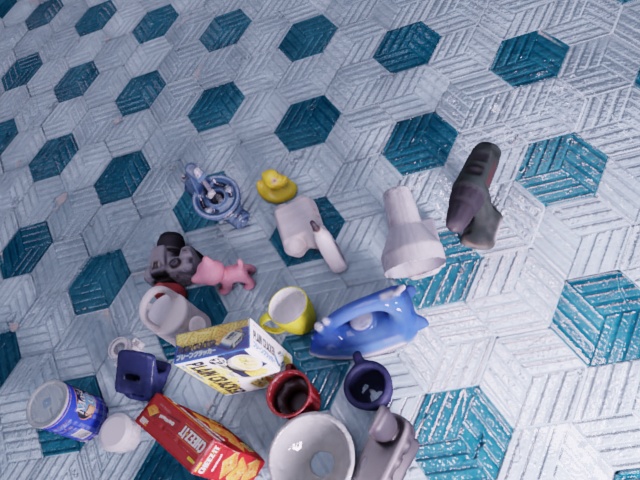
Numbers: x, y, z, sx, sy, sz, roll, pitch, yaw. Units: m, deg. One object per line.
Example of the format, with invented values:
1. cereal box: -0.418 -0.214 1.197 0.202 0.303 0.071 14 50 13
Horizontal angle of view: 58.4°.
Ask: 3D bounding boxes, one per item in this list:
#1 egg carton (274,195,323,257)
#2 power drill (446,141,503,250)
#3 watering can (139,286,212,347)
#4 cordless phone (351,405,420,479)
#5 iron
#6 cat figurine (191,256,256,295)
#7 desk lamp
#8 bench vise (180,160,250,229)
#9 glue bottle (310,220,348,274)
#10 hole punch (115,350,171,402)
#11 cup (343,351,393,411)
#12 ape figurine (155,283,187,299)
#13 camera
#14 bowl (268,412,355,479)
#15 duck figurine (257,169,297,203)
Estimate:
1. egg carton: -0.046 -0.034 1.349 0.107 0.070 0.150 -25 54 6
2. power drill: 0.311 -0.069 1.143 0.075 0.209 0.230 10 65 27
3. watering can: -0.320 0.168 1.257 0.172 0.195 0.101 -7 58 18
4. cordless phone: 0.096 0.357 0.981 0.093 0.185 0.148 17 68 29
5. iron: 0.075 0.160 1.137 0.258 0.142 0.118 -23 54 8
6. cat figurine: -0.227 0.073 1.325 0.127 0.118 0.067 -15 56 13
7. desk lamp: 0.181 0.002 1.148 0.117 0.214 0.203 -16 56 12
8. bench vise: -0.292 -0.121 1.407 0.206 0.220 0.121 12 65 27
9. glue bottle: 0.011 0.004 1.238 0.037 0.174 0.078 -26 54 6
10. hole punch: -0.400 0.303 1.270 0.108 0.091 0.101 3 61 23
11. cup: 0.095 0.275 1.088 0.091 0.095 0.117 -25 54 6
12. ape figurine: -0.365 0.129 1.362 0.076 0.092 0.077 -38 54 -3
13. camera: -0.359 0.040 1.408 0.143 0.101 0.136 -15 56 13
14. bowl: -0.006 0.409 1.059 0.167 0.075 0.167 -10 57 16
15. duck figurine: -0.118 -0.144 1.435 0.104 0.086 0.077 6 63 25
